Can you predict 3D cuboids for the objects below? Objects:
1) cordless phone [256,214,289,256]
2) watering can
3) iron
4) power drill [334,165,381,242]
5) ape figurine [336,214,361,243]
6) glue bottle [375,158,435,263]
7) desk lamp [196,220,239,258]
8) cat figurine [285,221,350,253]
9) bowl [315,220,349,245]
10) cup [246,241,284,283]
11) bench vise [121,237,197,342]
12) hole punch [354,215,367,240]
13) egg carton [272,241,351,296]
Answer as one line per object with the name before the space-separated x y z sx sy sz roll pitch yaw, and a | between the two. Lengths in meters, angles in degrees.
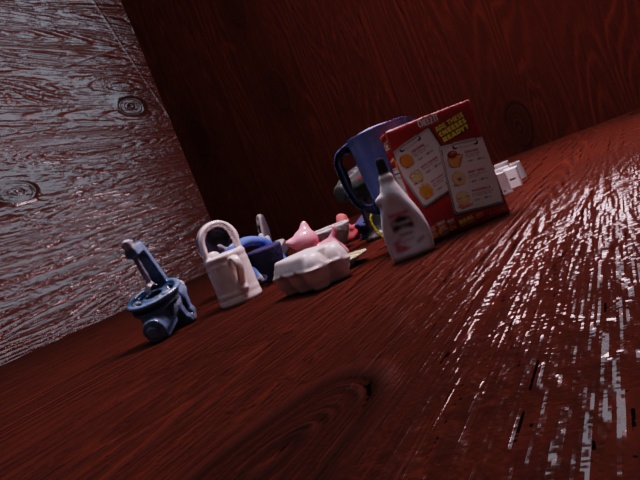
cordless phone | -0.161 0.004 1.816 0.094 0.185 0.147 -23 4 -22
watering can | -0.218 0.052 1.307 0.172 0.194 0.101 -19 4 42
iron | -0.179 0.048 1.588 0.118 0.141 0.259 -19 4 36
power drill | 0.139 -0.112 1.528 0.075 0.208 0.230 -18 5 44
ape figurine | 0.079 -0.039 1.765 0.076 0.092 0.077 -24 4 -36
glue bottle | 0.127 -0.054 0.949 0.078 0.173 0.037 -21 3 8
desk lamp | -0.273 0.043 1.655 0.118 0.213 0.203 -22 3 -4
cat figurine | -0.010 0.007 1.351 0.127 0.118 0.067 -21 3 14
bowl | 0.015 0.006 1.605 0.167 0.075 0.167 -22 3 2
cup | -0.139 0.066 1.442 0.117 0.095 0.092 -22 3 3
bench vise | -0.363 0.100 1.242 0.121 0.220 0.207 -22 3 -9
hole punch | 0.155 -0.061 1.641 0.101 0.091 0.108 -24 4 -31
egg carton | -0.015 0.053 1.049 0.107 0.069 0.150 -24 4 -37
